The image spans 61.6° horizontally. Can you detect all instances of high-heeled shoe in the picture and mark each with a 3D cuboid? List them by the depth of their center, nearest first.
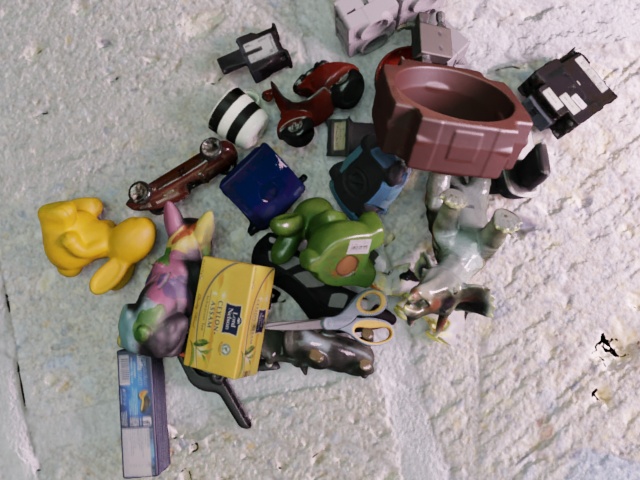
[{"bbox_3d":[0.006,0.068,0.894,0.249,0.086,0.145,12,53,-13],"label":"high-heeled shoe"}]

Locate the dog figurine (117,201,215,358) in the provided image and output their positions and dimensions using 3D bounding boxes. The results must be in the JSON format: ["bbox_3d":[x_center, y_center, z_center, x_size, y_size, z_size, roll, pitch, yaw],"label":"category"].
[{"bbox_3d":[-0.231,0.054,0.845,0.109,0.191,0.219,12,100,11],"label":"dog figurine"}]

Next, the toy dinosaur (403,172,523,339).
[{"bbox_3d":[0.210,-0.028,0.829,0.131,0.192,0.405,13,41,3],"label":"toy dinosaur"}]

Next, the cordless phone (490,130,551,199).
[{"bbox_3d":[0.309,-0.142,0.825,0.089,0.184,0.146,-7,84,7],"label":"cordless phone"}]

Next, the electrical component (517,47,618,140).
[{"bbox_3d":[0.395,-0.235,0.877,0.134,0.058,0.115,-31,80,-18],"label":"electrical component"}]

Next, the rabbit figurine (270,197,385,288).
[{"bbox_3d":[-0.002,-0.003,0.849,0.159,0.170,0.121,-12,126,-19],"label":"rabbit figurine"}]

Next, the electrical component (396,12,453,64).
[{"bbox_3d":[0.168,-0.314,0.859,0.078,0.045,0.102,-5,85,-26],"label":"electrical component"}]

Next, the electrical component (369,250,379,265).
[{"bbox_3d":[0.067,0.022,0.903,0.063,0.021,0.094,41,87,6],"label":"electrical component"}]

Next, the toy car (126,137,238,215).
[{"bbox_3d":[-0.227,-0.099,0.899,0.202,0.089,0.053,-32,80,-2],"label":"toy car"}]

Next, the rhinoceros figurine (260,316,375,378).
[{"bbox_3d":[-0.003,0.172,0.853,0.190,0.112,0.073,10,63,-8],"label":"rhinoceros figurine"}]

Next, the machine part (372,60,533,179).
[{"bbox_3d":[0.181,-0.175,0.773,0.201,0.087,0.201,6,41,-8],"label":"machine part"}]

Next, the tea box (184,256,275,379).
[{"bbox_3d":[-0.137,0.115,0.819,0.098,0.068,0.169,7,86,26],"label":"tea box"}]

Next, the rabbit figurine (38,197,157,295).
[{"bbox_3d":[-0.354,0.007,0.881,0.173,0.122,0.162,-2,89,3],"label":"rabbit figurine"}]

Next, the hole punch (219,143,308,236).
[{"bbox_3d":[-0.095,-0.088,0.886,0.116,0.092,0.142,45,84,-6],"label":"hole punch"}]

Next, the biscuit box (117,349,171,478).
[{"bbox_3d":[-0.288,0.274,0.877,0.059,0.063,0.202,-5,83,3],"label":"biscuit box"}]

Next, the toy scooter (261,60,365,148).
[{"bbox_3d":[-0.022,-0.245,0.910,0.184,0.075,0.135,-44,59,-12],"label":"toy scooter"}]

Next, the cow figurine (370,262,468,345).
[{"bbox_3d":[0.162,0.086,0.867,0.167,0.068,0.098,38,79,3],"label":"cow figurine"}]

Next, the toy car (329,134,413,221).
[{"bbox_3d":[0.094,-0.108,0.871,0.103,0.161,0.109,-23,72,-43],"label":"toy car"}]

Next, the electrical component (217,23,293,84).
[{"bbox_3d":[-0.115,-0.316,0.936,0.119,0.047,0.075,-27,83,1],"label":"electrical component"}]

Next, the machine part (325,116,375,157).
[{"bbox_3d":[0.079,-0.175,0.916,0.139,0.039,0.084,-2,76,5],"label":"machine part"}]
